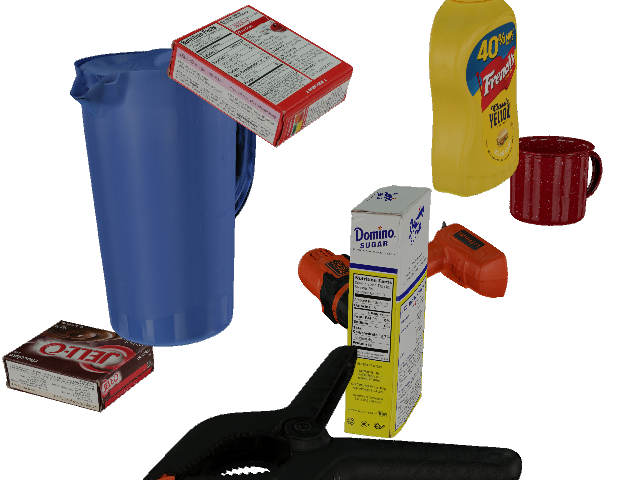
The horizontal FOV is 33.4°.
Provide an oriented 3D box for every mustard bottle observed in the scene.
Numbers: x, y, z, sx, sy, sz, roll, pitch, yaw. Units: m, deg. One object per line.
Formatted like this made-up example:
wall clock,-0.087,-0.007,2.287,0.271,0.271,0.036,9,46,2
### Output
mustard bottle,0.127,-0.139,0.879,0.058,0.192,0.096,17,34,38

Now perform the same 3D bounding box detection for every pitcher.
pitcher,-0.125,-0.042,0.914,0.149,0.243,0.145,-2,17,-5

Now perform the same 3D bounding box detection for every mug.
mug,0.258,-0.067,1.164,0.117,0.081,0.093,-10,20,-27

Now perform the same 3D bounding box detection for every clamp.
clamp,-0.013,0.117,0.619,0.209,0.036,0.165,-9,24,-29

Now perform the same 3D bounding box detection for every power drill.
power drill,0.091,0.043,1.074,0.187,0.057,0.185,-12,28,-23

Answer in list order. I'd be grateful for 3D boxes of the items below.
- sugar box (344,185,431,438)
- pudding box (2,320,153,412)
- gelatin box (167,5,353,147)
sugar box,0.051,0.052,0.816,0.048,0.176,0.093,4,15,18
pudding box,-0.230,0.118,1.019,0.114,0.039,0.089,8,21,24
gelatin box,-0.037,-0.103,0.654,0.089,0.030,0.073,33,45,18
